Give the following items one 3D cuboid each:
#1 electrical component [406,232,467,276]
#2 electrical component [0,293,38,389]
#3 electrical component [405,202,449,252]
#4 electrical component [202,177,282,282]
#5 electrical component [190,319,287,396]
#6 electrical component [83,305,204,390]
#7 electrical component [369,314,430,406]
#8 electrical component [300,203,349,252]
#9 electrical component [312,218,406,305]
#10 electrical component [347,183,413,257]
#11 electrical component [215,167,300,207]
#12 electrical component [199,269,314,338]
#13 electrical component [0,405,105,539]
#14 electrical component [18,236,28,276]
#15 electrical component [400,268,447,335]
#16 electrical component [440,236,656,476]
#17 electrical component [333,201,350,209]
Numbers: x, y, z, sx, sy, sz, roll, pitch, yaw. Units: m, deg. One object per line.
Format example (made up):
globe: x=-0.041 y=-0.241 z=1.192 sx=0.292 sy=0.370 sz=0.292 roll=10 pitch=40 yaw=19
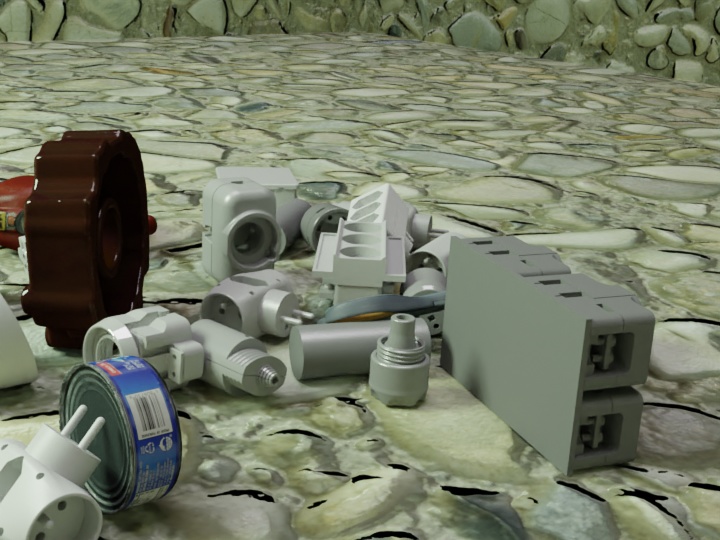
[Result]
electrical component: x=0.093 y=-0.003 z=1.021 sx=0.079 sy=0.044 sz=0.077 roll=11 pitch=19 yaw=24
electrical component: x=-0.269 y=0.040 z=0.741 sx=0.064 sy=0.099 sz=0.099 roll=-19 pitch=27 yaw=-36
electrical component: x=0.054 y=-0.041 z=1.134 sx=0.079 sy=0.044 sz=0.077 roll=7 pitch=18 yaw=11
electrical component: x=-0.110 y=-0.033 z=0.994 sx=0.054 sy=0.095 sz=0.059 roll=-7 pitch=20 yaw=-30
electrical component: x=-0.088 y=0.067 z=0.768 sx=0.081 sy=0.043 sz=0.043 roll=18 pitch=23 yaw=39
electrical component: x=-0.157 y=0.059 z=0.759 sx=0.078 sy=0.058 sz=0.057 roll=20 pitch=21 yaw=40
electrical component: x=0.029 y=0.063 z=0.769 sx=0.043 sy=0.062 sz=0.043 roll=3 pitch=17 yaw=-1
electrical component: x=-0.031 y=-0.040 z=1.103 sx=0.055 sy=0.055 sz=0.047 roll=-4 pitch=15 yaw=-21
electrical component: x=0.000 y=0.000 z=0.962 sx=0.079 sy=0.063 sz=0.121 roll=3 pitch=17 yaw=1
electrical component: x=0.027 y=-0.032 z=1.065 sx=0.047 sy=0.076 sz=0.065 roll=-24 pitch=34 yaw=28
electrical component: x=-0.119 y=-0.085 z=1.235 sx=0.100 sy=0.048 sz=0.099 roll=-1 pitch=18 yaw=-11
electrical component: x=-0.076 y=0.033 z=0.878 sx=0.079 sy=0.043 sz=0.077 roll=12 pitch=19 yaw=26
electrical component: x=-0.166 y=0.109 z=0.576 sx=0.077 sy=0.079 sz=0.043 roll=21 pitch=-18 yaw=43
electrical component: x=-0.277 y=-0.014 z=0.990 sx=0.055 sy=0.048 sz=0.066 roll=-17 pitch=25 yaw=-29
electrical component: x=0.057 y=0.027 z=0.917 sx=0.045 sy=0.045 sz=0.055 roll=3 pitch=18 yaw=-1
electrical component: x=0.127 y=0.050 z=0.755 sx=0.060 sy=0.105 sz=0.186 roll=-4 pitch=19 yaw=-21
electrical component: x=-0.020 y=-0.055 z=1.172 sx=0.078 sy=0.040 sz=0.040 roll=10 pitch=19 yaw=22
